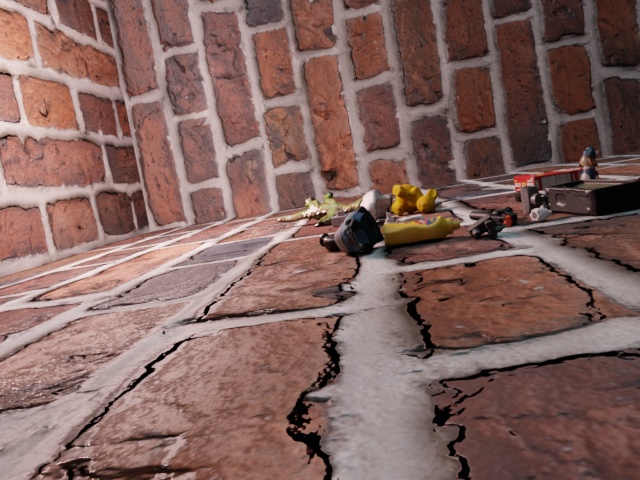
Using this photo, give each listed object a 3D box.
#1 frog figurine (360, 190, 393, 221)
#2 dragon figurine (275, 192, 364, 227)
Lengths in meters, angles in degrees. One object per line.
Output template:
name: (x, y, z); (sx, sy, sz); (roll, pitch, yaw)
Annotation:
frog figurine: (0.177, -0.108, 1.866); (0.161, 0.124, 0.134); (-24, -20, -32)
dragon figurine: (0.007, -0.111, 2.205); (0.410, 0.121, 0.245); (-19, 15, 0)
